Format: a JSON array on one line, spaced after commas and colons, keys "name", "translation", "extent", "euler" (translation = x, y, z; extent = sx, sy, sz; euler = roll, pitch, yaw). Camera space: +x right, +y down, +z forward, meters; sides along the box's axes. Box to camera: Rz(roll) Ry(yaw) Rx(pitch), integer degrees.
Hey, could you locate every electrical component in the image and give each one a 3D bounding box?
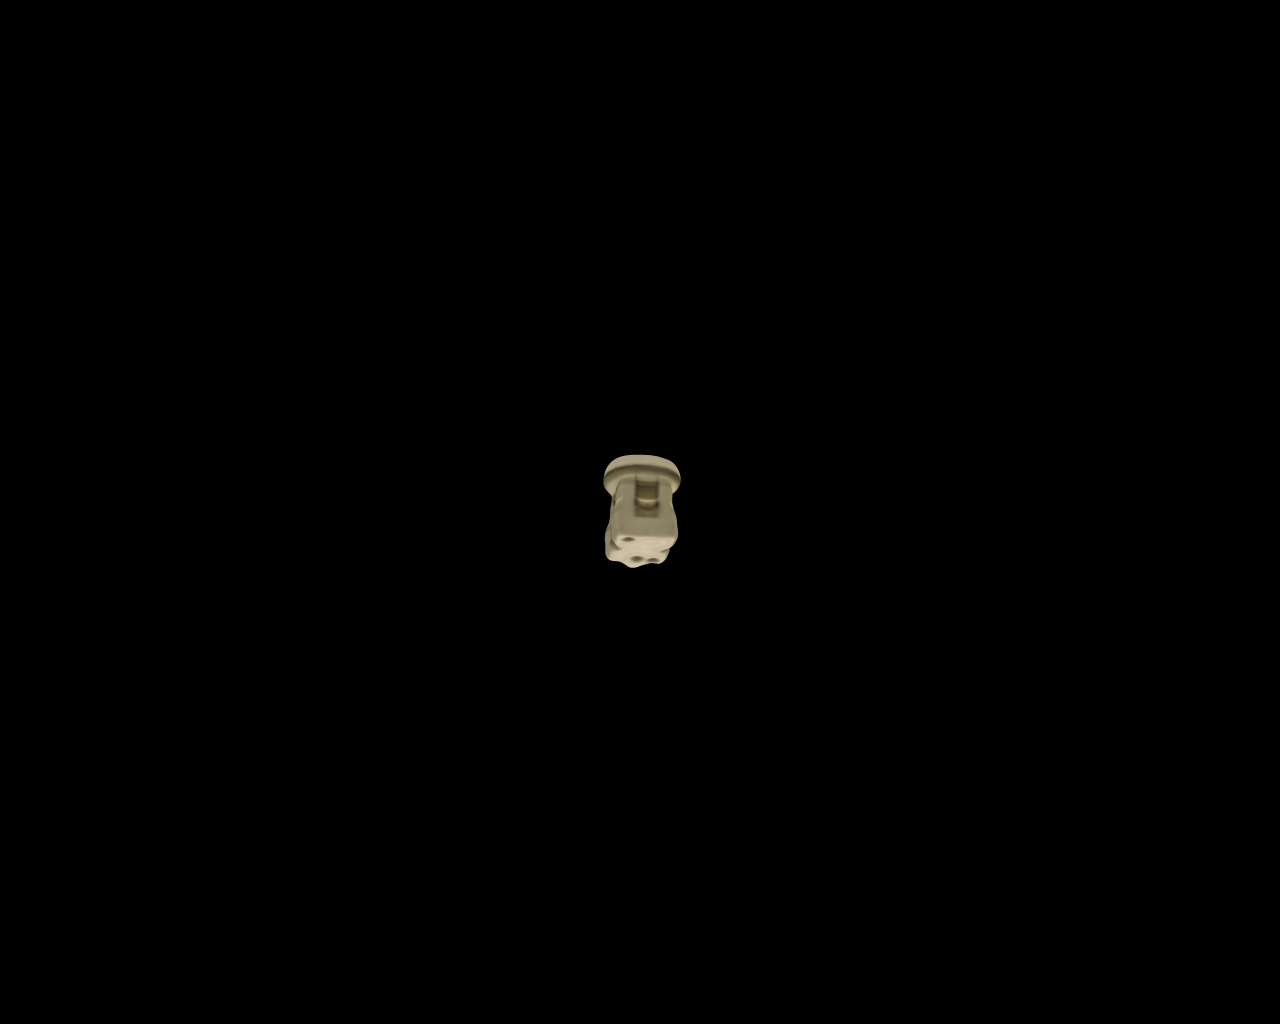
[{"name": "electrical component", "translation": [0.001, -0.003, 0.650], "extent": [0.048, 0.055, 0.066], "euler": [5, -24, -10]}]
